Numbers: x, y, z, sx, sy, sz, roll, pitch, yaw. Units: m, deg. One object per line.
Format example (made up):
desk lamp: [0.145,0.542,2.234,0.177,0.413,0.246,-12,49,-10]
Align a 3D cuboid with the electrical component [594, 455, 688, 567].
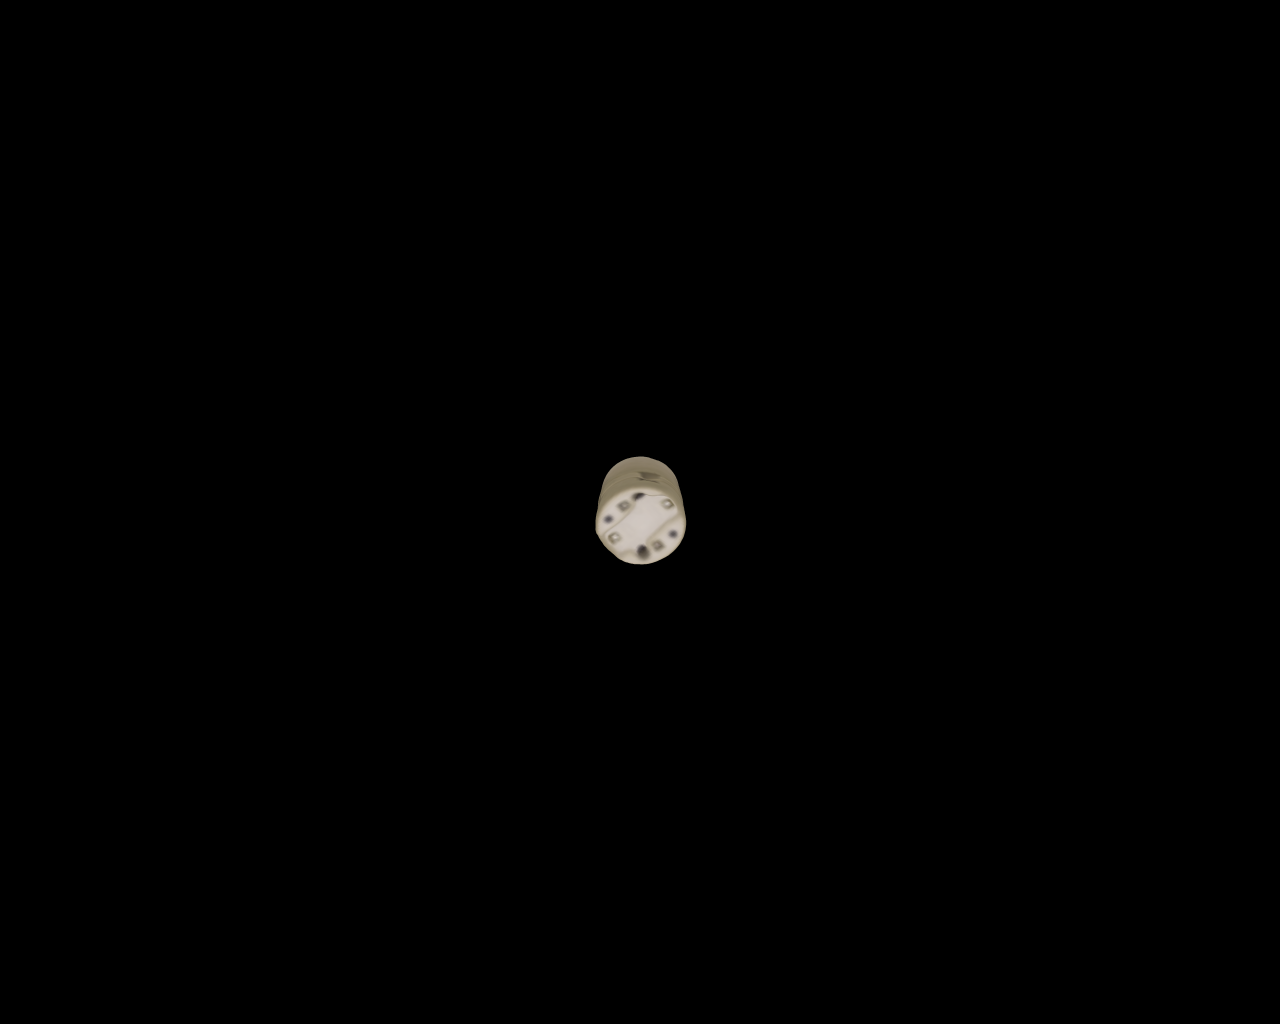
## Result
electrical component: [0.001,-0.003,0.650,0.055,0.055,0.047,0,30,0]
